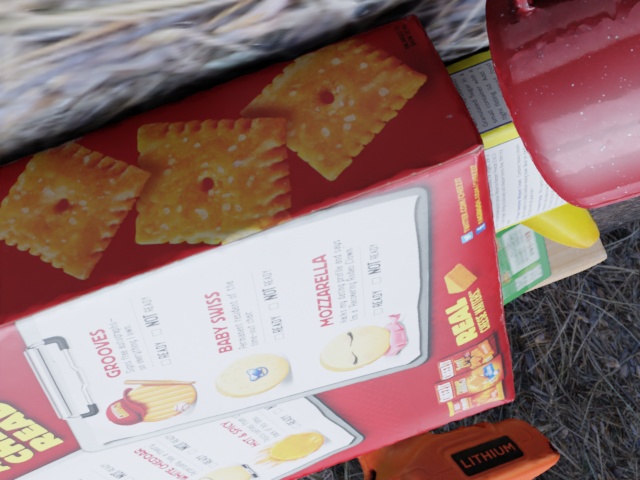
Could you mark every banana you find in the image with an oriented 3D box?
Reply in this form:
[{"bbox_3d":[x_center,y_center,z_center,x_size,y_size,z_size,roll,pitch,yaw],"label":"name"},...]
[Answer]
[{"bbox_3d":[0.082,-0.022,0.577,0.197,0.069,0.037,-7,-176,-39],"label":"banana"}]

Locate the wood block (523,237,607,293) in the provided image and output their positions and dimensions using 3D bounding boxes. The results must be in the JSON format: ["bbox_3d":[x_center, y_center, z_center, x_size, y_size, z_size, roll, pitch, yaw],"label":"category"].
[{"bbox_3d":[0.097,0.014,0.809,0.205,0.091,0.090,-19,172,-20],"label":"wood block"}]

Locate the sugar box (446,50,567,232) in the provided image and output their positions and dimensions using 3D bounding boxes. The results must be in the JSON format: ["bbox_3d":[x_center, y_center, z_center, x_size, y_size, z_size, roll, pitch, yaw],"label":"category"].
[{"bbox_3d":[0.029,-0.023,0.458,0.176,0.048,0.093,-18,153,1],"label":"sugar box"}]

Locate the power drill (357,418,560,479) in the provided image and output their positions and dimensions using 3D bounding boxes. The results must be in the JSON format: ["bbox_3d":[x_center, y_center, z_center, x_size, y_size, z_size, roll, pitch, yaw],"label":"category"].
[{"bbox_3d":[0.044,0.049,0.558,0.184,0.188,0.057,-12,153,-37],"label":"power drill"}]

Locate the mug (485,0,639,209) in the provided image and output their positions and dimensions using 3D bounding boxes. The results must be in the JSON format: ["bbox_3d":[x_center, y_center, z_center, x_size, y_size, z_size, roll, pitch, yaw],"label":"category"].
[{"bbox_3d":[0.096,-0.064,0.312,0.082,0.093,0.117,-19,144,29],"label":"mug"}]

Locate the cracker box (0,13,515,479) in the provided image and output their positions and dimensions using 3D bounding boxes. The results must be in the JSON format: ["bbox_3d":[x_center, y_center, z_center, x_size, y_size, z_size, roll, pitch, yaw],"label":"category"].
[{"bbox_3d":[-0.044,0.030,0.384,0.213,0.072,0.164,-20,143,1],"label":"cracker box"}]
